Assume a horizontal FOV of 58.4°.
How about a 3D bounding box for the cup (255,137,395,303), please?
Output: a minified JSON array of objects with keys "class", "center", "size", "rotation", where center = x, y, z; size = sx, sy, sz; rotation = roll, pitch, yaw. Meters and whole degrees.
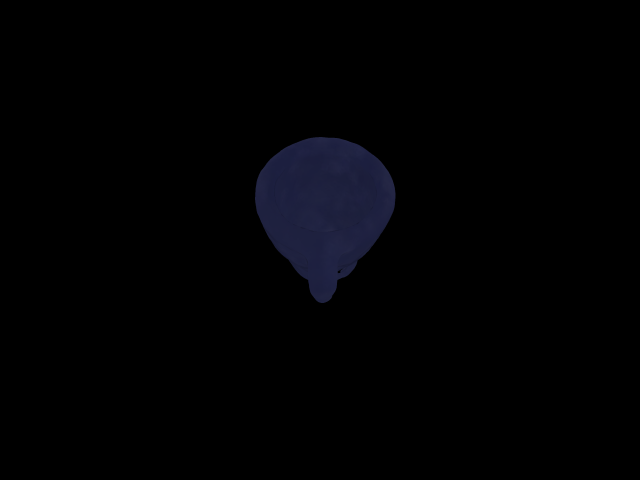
[{"class":"cup","center":[0.004,0.001,0.400],"size":[0.091,0.095,0.117],"rotation":[0,58,0]}]
